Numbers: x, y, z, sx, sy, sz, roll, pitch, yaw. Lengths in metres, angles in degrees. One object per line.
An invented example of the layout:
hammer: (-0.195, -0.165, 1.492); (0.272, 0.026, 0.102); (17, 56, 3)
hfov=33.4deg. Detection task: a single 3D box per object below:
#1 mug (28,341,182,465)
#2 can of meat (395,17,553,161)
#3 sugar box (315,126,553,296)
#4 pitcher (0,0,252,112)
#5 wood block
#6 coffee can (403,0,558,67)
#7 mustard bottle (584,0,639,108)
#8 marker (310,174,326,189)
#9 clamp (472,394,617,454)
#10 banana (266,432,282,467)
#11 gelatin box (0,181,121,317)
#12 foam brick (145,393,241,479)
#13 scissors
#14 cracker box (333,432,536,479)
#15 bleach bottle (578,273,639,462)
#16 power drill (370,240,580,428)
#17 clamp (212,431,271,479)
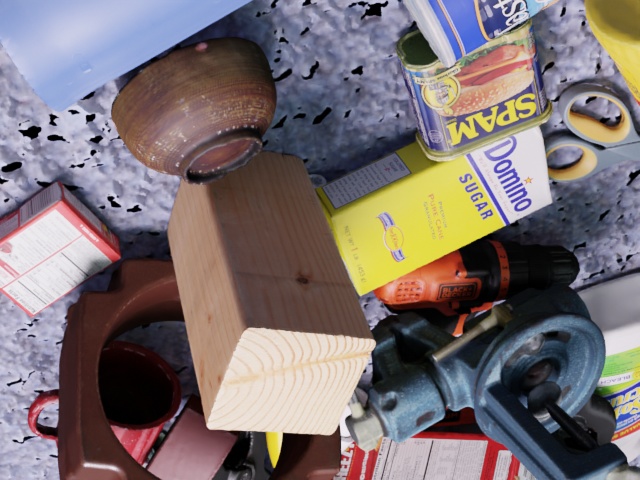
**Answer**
mug: (-0.181, 0.144, 0.875); (0.117, 0.093, 0.082); (3, 132, -31)
can of meat: (0.112, -0.118, 0.778); (0.102, 0.057, 0.084); (-21, 129, 0)
sugar box: (0.092, -0.034, 0.835); (0.176, 0.048, 0.093); (-25, 133, -3)
pitcher: (-0.080, -0.182, 0.630); (0.243, 0.149, 0.145); (-26, 115, 0)
wood block: (-0.042, 0.028, 0.747); (0.090, 0.206, 0.090); (7, 125, -22)
coffee can: (0.117, -0.191, 0.688); (0.140, 0.103, 0.102); (-30, 130, 7)
mustard bottle: (0.266, -0.111, 0.804); (0.058, 0.096, 0.191); (-35, 130, 11)
marker: (-0.006, 0.001, 0.861); (0.020, 0.020, 0.121); (-8, 130, -11)
clamp: (0.229, 0.153, 0.974); (0.120, 0.039, 0.171); (-33, 136, 26)
banana: (-0.015, 0.160, 0.954); (0.069, 0.037, 0.198); (-4, 109, 2)
gelatin box: (-0.206, 0.007, 0.797); (0.089, 0.030, 0.073); (-32, 131, 9)
foam brick: (-0.106, 0.174, 0.880); (0.051, 0.053, 0.078); (32, 92, -1)
scissors: (0.257, -0.063, 0.893); (0.201, 0.016, 0.096); (28, 117, -33)
cracker box: (0.132, 0.239, 0.989); (0.214, 0.072, 0.164); (-8, 144, 43)
bleach bottle: (0.293, 0.146, 1.046); (0.102, 0.068, 0.251); (-17, 133, -1)
power drill: (0.126, 0.081, 0.944); (0.184, 0.057, 0.188); (-1, 125, -12)
clamp: (-0.086, 0.218, 0.959); (0.164, 0.036, 0.210); (-37, 131, -39)
